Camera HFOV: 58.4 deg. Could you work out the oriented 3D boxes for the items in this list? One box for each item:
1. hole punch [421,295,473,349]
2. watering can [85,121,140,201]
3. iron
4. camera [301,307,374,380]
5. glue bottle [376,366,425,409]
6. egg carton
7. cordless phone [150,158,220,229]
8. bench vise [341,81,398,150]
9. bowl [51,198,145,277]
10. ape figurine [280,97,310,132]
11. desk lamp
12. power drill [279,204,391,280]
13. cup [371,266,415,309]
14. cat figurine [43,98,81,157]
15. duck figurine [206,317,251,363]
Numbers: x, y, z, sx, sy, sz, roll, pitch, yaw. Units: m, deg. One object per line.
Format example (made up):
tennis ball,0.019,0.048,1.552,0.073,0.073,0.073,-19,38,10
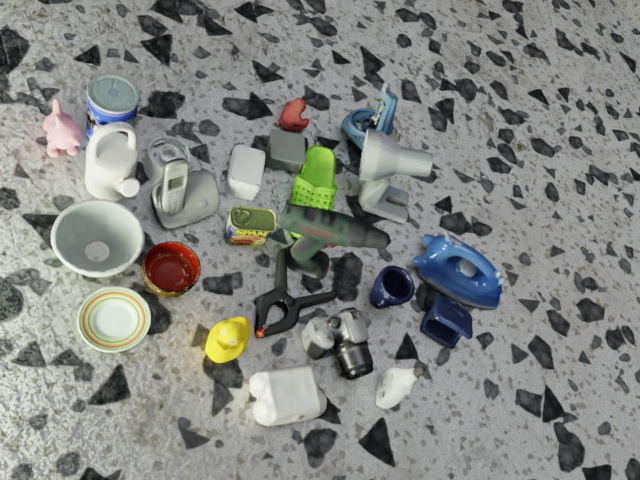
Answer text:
hole punch,0.302,0.182,1.334,0.109,0.091,0.101,31,55,-5
watering can,-0.412,-0.164,1.152,0.173,0.193,0.101,41,55,3
iron,0.363,0.072,1.392,0.258,0.141,0.119,32,55,-4
camera,0.053,0.220,1.199,0.143,0.100,0.136,-8,66,-27
glue bottle,0.167,0.289,1.166,0.037,0.173,0.078,20,57,-12
egg carton,-0.062,0.304,1.121,0.151,0.069,0.107,-4,65,-25
cordless phone,-0.272,-0.112,1.190,0.148,0.185,0.094,-25,75,-32
bench vise,0.164,-0.284,1.455,0.207,0.219,0.122,42,55,3
bowl,-0.433,0.007,1.121,0.168,0.074,0.167,11,59,-18
ape figurine,-0.062,-0.325,1.457,0.076,0.092,0.077,-23,73,-32
desk lamp,0.167,-0.160,1.391,0.203,0.213,0.118,17,57,-14
power drill,0.011,0.004,1.235,0.230,0.208,0.075,20,57,-12
cup,0.149,0.125,1.297,0.091,0.095,0.118,40,55,2
cat figurine,-0.533,-0.232,1.184,0.067,0.117,0.127,-11,67,-28
duck figurine,-0.173,0.186,1.128,0.077,0.086,0.105,43,55,3
